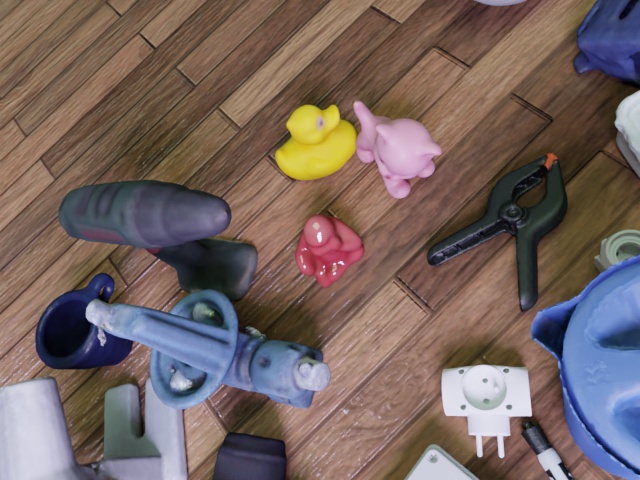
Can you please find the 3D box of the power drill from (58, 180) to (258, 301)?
[{"bbox_3d":[-0.154,-0.002,0.620,0.229,0.209,0.076,6,70,23],"label":"power drill"}]

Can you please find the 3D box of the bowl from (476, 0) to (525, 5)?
[{"bbox_3d":[0.231,-0.347,0.702,0.167,0.075,0.167,-8,65,18],"label":"bowl"}]

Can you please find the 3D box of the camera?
[{"bbox_3d":[-0.062,0.256,0.535,0.142,0.101,0.137,1,68,21],"label":"camera"}]

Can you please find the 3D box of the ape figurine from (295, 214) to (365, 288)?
[{"bbox_3d":[0.006,0.002,0.625,0.077,0.092,0.076,-4,66,19],"label":"ape figurine"}]

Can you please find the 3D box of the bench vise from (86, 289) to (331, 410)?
[{"bbox_3d":[-0.099,0.094,0.550,0.207,0.220,0.121,-11,64,16],"label":"bench vise"}]

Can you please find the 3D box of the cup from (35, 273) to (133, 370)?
[{"bbox_3d":[-0.263,0.103,0.681,0.091,0.095,0.118,19,75,27],"label":"cup"}]

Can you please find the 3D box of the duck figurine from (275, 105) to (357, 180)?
[{"bbox_3d":[-0.012,-0.125,0.690,0.104,0.086,0.077,-27,61,8],"label":"duck figurine"}]

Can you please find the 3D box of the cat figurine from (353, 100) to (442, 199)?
[{"bbox_3d":[0.079,-0.107,0.630,0.067,0.118,0.127,-39,60,1],"label":"cat figurine"}]

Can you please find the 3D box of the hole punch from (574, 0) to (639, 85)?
[{"bbox_3d":[0.332,-0.231,0.604,0.100,0.091,0.109,31,81,29],"label":"hole punch"}]

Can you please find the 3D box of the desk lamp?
[{"bbox_3d":[-0.228,0.220,0.548,0.117,0.214,0.203,-18,62,13],"label":"desk lamp"}]
